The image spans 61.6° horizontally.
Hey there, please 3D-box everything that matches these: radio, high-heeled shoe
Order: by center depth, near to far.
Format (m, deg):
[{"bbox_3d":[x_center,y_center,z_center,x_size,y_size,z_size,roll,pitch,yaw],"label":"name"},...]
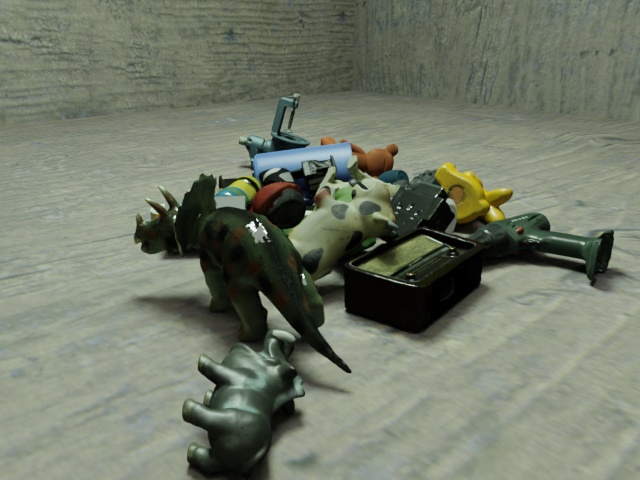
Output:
[{"bbox_3d":[0.151,0.051,0.825,0.131,0.073,0.229,16,27,37],"label":"radio"},{"bbox_3d":[-0.097,-0.079,1.154,0.145,0.086,0.249,-32,39,-30],"label":"high-heeled shoe"}]

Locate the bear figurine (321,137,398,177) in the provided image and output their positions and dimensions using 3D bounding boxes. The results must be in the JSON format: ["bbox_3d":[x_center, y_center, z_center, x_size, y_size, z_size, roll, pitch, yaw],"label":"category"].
[{"bbox_3d":[0.104,-0.215,1.457,0.196,0.120,0.132,-3,18,-12],"label":"bear figurine"}]

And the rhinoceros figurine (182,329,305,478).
[{"bbox_3d":[-0.073,0.156,0.560,0.112,0.073,0.190,1,21,7],"label":"rhinoceros figurine"}]

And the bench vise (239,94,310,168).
[{"bbox_3d":[-0.121,-0.318,1.587,0.224,0.240,0.129,20,20,7],"label":"bench vise"}]

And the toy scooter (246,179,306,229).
[{"bbox_3d":[-0.108,-0.037,0.921,0.075,0.184,0.135,31,13,-40],"label":"toy scooter"}]

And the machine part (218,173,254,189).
[{"bbox_3d":[-0.197,-0.150,1.405,0.139,0.039,0.084,-6,30,-21],"label":"machine part"}]

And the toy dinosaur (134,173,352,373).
[{"bbox_3d":[-0.102,0.021,0.726,0.131,0.191,0.405,-36,36,-32],"label":"toy dinosaur"}]

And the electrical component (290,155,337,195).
[{"bbox_3d":[-0.020,-0.144,1.218,0.119,0.074,0.048,-12,57,-4],"label":"electrical component"}]

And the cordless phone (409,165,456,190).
[{"bbox_3d":[0.230,-0.121,1.292,0.184,0.088,0.146,1,19,35],"label":"cordless phone"}]

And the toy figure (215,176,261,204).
[{"bbox_3d":[-0.181,-0.083,1.160,0.089,0.082,0.180,-26,11,18],"label":"toy figure"}]

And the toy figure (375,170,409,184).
[{"bbox_3d":[0.142,-0.124,1.273,0.064,0.057,0.154,-38,14,-36],"label":"toy figure"}]

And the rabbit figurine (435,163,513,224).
[{"bbox_3d":[0.325,-0.091,1.149,0.163,0.121,0.173,13,7,26],"label":"rabbit figurine"}]

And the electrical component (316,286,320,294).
[{"bbox_3d":[-0.036,0.082,0.820,0.063,0.021,0.094,-10,24,-23],"label":"electrical component"}]

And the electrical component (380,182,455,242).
[{"bbox_3d":[0.179,-0.044,1.001,0.115,0.058,0.134,25,74,47],"label":"electrical component"}]

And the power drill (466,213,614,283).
[{"bbox_3d":[0.382,0.012,0.933,0.208,0.085,0.232,9,19,42],"label":"power drill"}]

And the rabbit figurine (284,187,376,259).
[{"bbox_3d":[-0.002,-0.003,0.962,0.170,0.121,0.159,-11,23,25],"label":"rabbit figurine"}]

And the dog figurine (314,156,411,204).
[{"bbox_3d":[0.102,-0.081,1.181,0.190,0.121,0.172,22,-26,-36],"label":"dog figurine"}]

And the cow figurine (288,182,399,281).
[{"bbox_3d":[0.036,-0.016,0.837,0.127,0.195,0.085,44,-7,9],"label":"cow figurine"}]
